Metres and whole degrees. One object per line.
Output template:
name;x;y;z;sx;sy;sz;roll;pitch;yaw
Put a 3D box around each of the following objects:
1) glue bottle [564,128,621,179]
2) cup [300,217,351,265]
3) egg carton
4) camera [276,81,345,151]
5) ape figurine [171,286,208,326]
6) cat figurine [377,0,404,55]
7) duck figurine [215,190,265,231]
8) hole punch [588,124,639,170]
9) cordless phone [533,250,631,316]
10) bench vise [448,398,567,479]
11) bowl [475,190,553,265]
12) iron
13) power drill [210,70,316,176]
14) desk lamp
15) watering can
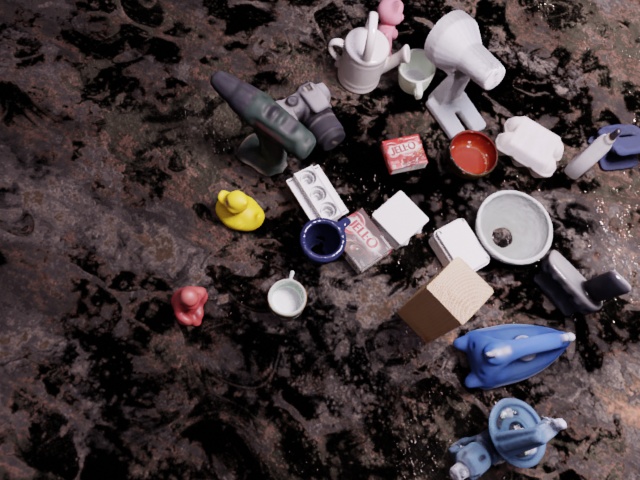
glue bottle;0.607;-0.199;1.257;0.037;0.173;0.078;40;71;7
cup;0.011;0.004;1.149;0.118;0.095;0.091;-40;80;-18
egg carton;0.474;-0.211;1.299;0.150;0.069;0.107;31;70;4
camera;-0.018;-0.259;1.232;0.143;0.101;0.136;-31;78;-16
ape figurine;-0.245;0.117;1.077;0.078;0.092;0.076;-42;81;-18
cat figurine;0.158;-0.506;1.332;0.067;0.117;0.128;15;70;-2
duck figurine;-0.161;-0.067;1.155;0.104;0.086;0.077;26;70;2
hole punch;0.698;-0.225;1.322;0.109;0.091;0.101;-9;72;-10
cordless phone;0.530;0.071;1.148;0.094;0.185;0.147;-41;80;-18
bench vise;0.333;0.366;1.001;0.121;0.219;0.208;41;71;8
bowl;0.401;-0.018;1.220;0.167;0.074;0.167;2;71;-7
iron;0.400;0.207;1.107;0.258;0.141;0.118;-11;73;-11
power drill;-0.118;-0.219;1.148;0.229;0.208;0.076;31;70;4
desk lamp;0.311;-0.359;1.251;0.118;0.213;0.203;-28;77;-15
watering can;0.109;-0.417;1.254;0.173;0.194;0.101;-10;73;-11
